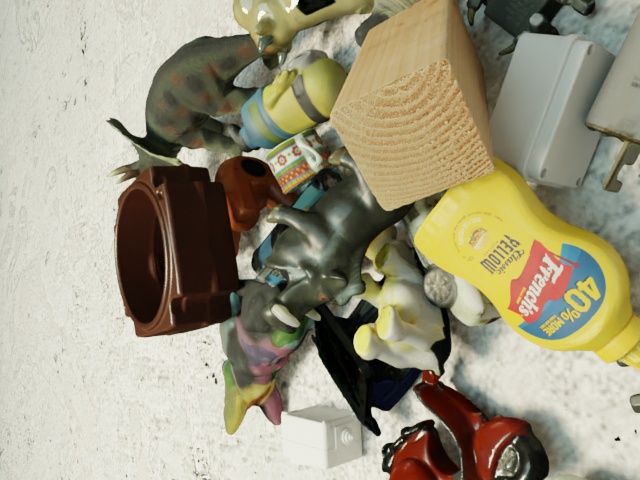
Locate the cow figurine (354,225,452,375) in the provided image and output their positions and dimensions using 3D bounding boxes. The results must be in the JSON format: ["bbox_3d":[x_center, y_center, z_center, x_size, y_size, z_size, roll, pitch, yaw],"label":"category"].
[{"bbox_3d":[0.088,0.051,0.541,0.068,0.098,0.167,-52,23,39],"label":"cow figurine"}]

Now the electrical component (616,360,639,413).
[{"bbox_3d":[0.268,0.096,0.387,0.094,0.021,0.063,-27,68,45],"label":"electrical component"}]

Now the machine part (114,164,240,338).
[{"bbox_3d":[-0.193,0.018,0.685,0.201,0.087,0.201,-21,75,51],"label":"machine part"}]

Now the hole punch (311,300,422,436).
[{"bbox_3d":[0.054,0.121,0.591,0.142,0.092,0.115,49,152,35],"label":"hole punch"}]

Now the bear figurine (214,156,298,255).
[{"bbox_3d":[-0.125,-0.018,0.760,0.132,0.120,0.195,55,128,29],"label":"bear figurine"}]

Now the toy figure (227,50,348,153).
[{"bbox_3d":[-0.039,-0.170,0.694,0.180,0.089,0.082,-32,27,38],"label":"toy figure"}]

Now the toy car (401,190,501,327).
[{"bbox_3d":[0.117,-0.011,0.522,0.056,0.073,0.202,-45,57,41],"label":"toy car"}]

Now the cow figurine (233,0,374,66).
[{"bbox_3d":[-0.013,-0.287,0.637,0.195,0.085,0.127,-5,88,20],"label":"cow figurine"}]

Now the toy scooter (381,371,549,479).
[{"bbox_3d":[0.115,0.200,0.515,0.183,0.075,0.135,-52,53,29],"label":"toy scooter"}]

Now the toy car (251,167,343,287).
[{"bbox_3d":[-0.001,-0.002,0.624,0.103,0.162,0.109,37,138,-6],"label":"toy car"}]

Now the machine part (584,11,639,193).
[{"bbox_3d":[0.257,-0.145,0.368,0.079,0.079,0.243,39,116,42],"label":"machine part"}]

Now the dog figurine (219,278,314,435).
[{"bbox_3d":[-0.072,0.150,0.700,0.192,0.108,0.219,7,98,55],"label":"dog figurine"}]

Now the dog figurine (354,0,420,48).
[{"bbox_3d":[0.118,-0.258,0.528,0.173,0.121,0.190,17,114,52],"label":"dog figurine"}]

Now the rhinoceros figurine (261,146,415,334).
[{"bbox_3d":[0.011,0.003,0.508,0.112,0.073,0.190,44,100,16],"label":"rhinoceros figurine"}]

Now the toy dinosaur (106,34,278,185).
[{"bbox_3d":[-0.177,-0.205,0.770,0.404,0.192,0.131,-48,57,37],"label":"toy dinosaur"}]

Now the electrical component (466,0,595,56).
[{"bbox_3d":[0.180,-0.210,0.481,0.078,0.045,0.102,-51,54,35],"label":"electrical component"}]
